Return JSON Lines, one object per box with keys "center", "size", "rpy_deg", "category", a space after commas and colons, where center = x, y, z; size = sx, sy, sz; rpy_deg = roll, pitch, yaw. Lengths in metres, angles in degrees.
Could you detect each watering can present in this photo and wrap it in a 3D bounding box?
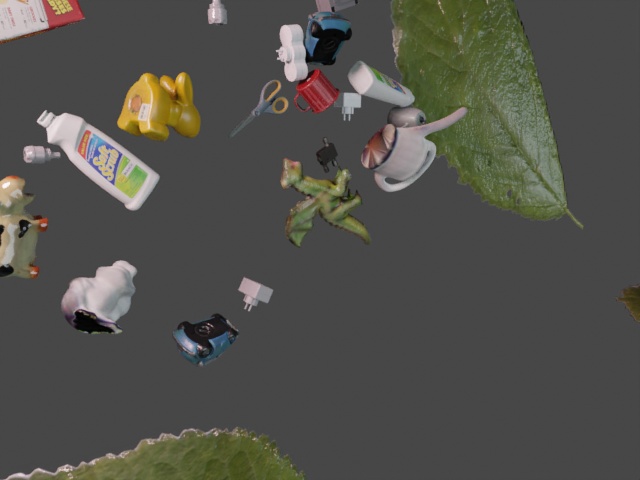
{"center": [0.267, -0.287, 1.545], "size": [0.223, 0.106, 0.341], "rpy_deg": [15, 125, -33], "category": "watering can"}

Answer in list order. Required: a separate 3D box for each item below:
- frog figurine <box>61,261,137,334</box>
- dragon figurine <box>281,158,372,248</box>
{"center": [-0.469, 0.114, 1.104], "size": [0.136, 0.121, 0.163], "rpy_deg": [30, 44, -31], "category": "frog figurine"}
{"center": [0.004, -0.074, 1.460], "size": [0.244, 0.124, 0.402], "rpy_deg": [-32, 126, -10], "category": "dragon figurine"}
